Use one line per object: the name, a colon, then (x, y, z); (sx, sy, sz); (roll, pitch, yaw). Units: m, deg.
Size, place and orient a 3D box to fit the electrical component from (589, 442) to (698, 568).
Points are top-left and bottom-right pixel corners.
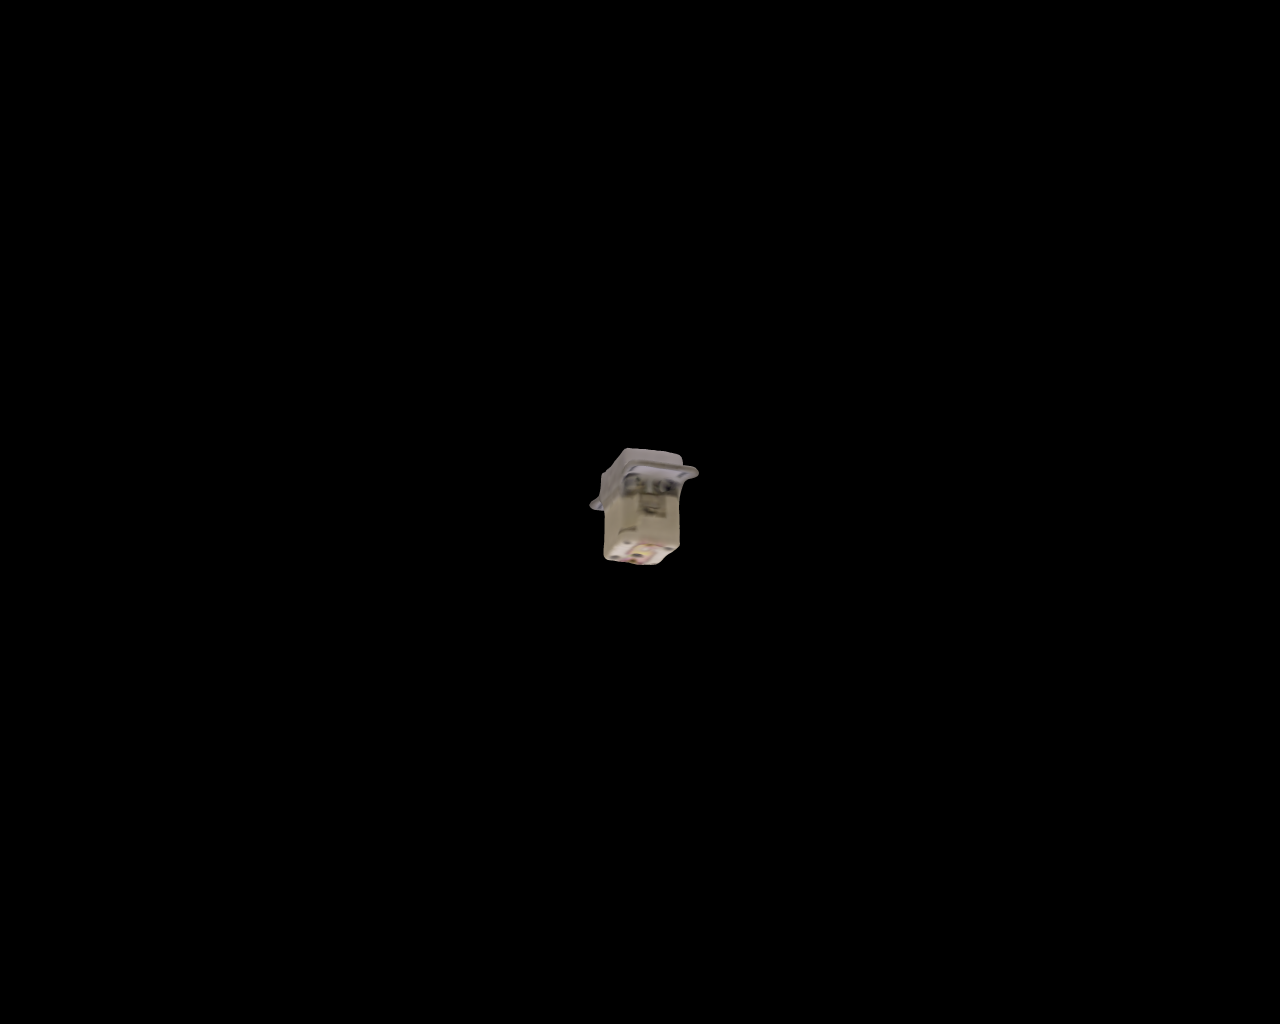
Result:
electrical component: (0.001, -0.003, 0.650); (0.042, 0.064, 0.081); (7, -21, -18)
